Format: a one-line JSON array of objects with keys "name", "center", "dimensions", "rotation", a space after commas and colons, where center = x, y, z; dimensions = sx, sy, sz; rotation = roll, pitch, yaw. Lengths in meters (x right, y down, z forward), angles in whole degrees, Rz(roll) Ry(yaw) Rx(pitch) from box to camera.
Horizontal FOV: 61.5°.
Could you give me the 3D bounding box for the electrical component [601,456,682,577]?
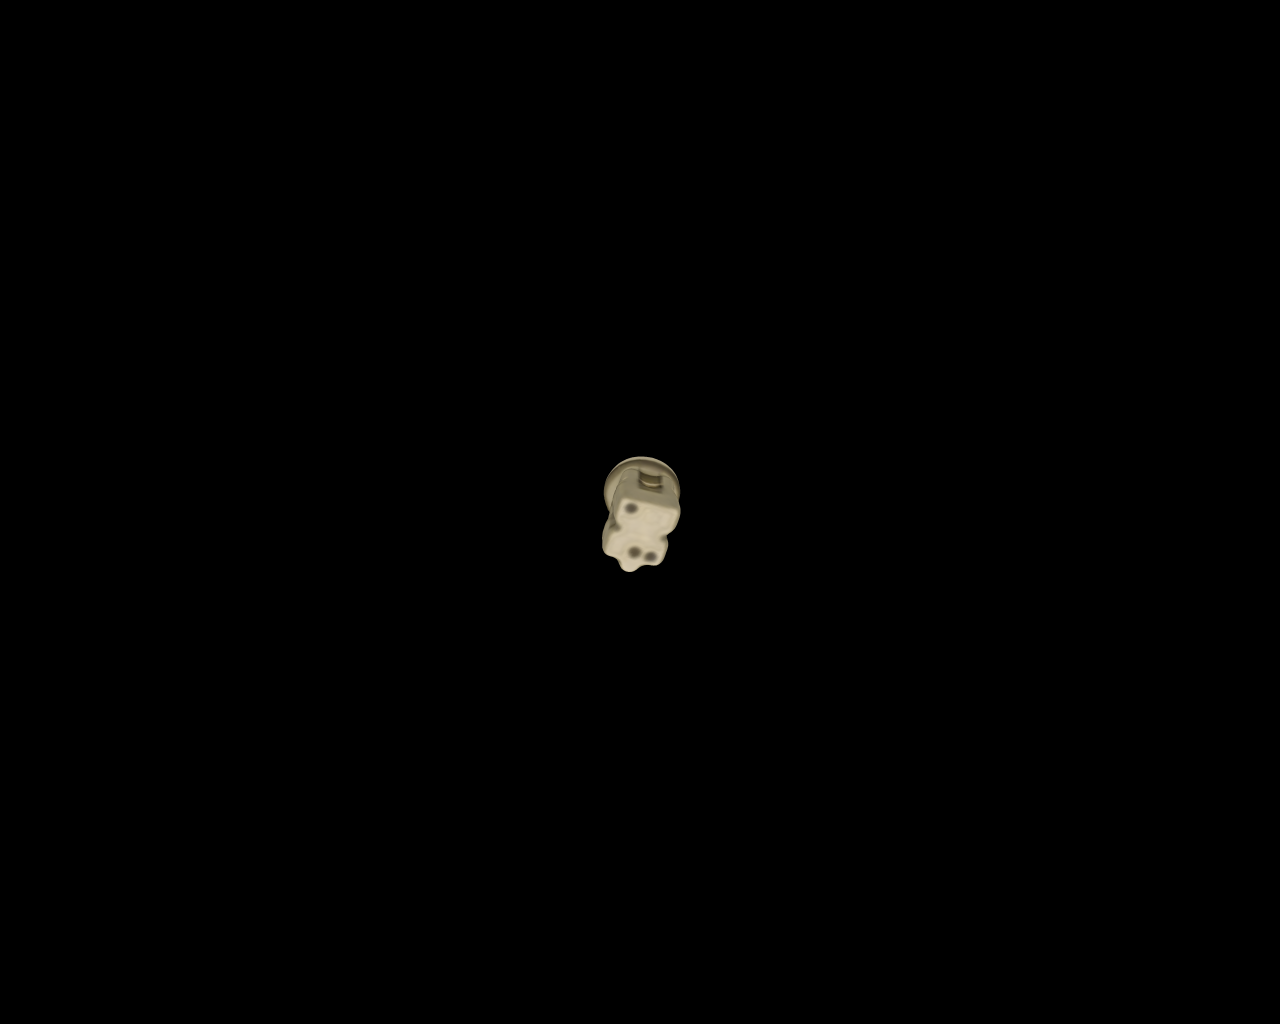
[{"name": "electrical component", "center": [0.001, -0.003, 0.650], "dimensions": [0.048, 0.066, 0.055], "rotation": [15, 32, -9]}]
